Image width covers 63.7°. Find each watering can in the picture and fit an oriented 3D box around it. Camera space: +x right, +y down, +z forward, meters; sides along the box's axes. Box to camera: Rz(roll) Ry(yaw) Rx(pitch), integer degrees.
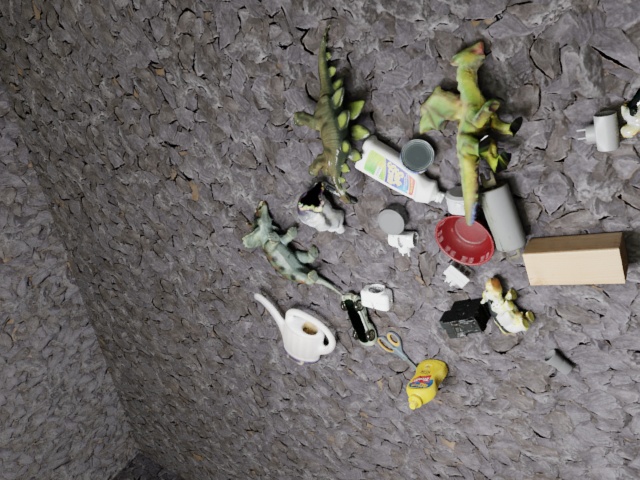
[{"bbox_3d":[-0.097,0.330,1.884,0.350,0.106,0.219,24,128,22],"label":"watering can"}]

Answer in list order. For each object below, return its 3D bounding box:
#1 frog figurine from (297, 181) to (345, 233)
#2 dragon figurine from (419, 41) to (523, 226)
[{"bbox_3d":[0.005,-0.079,1.569,0.122,0.140,0.156,-29,136,7],"label":"frog figurine"},{"bbox_3d":[0.332,-0.259,1.231,0.247,0.123,0.402,43,131,43],"label":"dragon figurine"}]
